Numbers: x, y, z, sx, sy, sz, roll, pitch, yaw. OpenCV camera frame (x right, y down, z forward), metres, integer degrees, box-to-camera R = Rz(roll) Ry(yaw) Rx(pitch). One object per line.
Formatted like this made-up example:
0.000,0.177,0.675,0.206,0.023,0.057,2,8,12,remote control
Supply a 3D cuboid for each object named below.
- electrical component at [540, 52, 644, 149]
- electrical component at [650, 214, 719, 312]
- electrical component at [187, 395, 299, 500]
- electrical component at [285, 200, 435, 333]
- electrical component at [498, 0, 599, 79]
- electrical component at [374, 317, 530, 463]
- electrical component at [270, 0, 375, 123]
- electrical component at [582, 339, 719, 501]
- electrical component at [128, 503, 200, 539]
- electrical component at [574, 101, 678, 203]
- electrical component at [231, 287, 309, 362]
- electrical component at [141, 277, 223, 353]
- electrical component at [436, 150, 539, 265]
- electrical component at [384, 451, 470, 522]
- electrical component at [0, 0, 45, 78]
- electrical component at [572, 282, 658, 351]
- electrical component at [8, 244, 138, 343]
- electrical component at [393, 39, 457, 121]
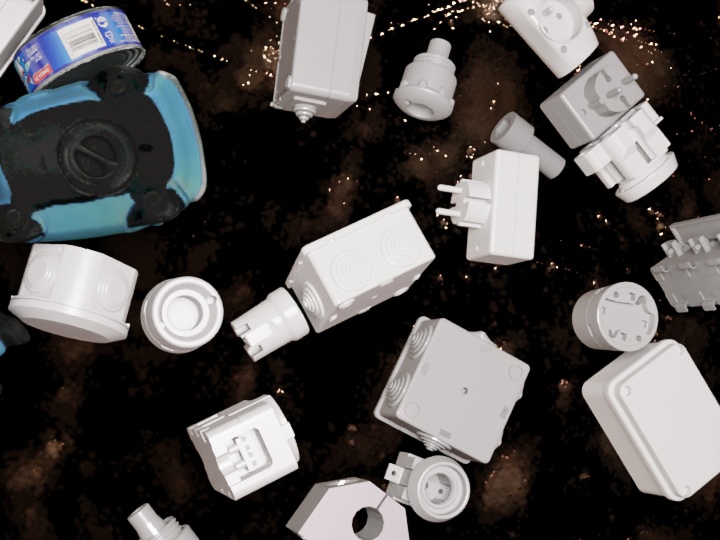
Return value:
0.198,-0.143,0.876,0.066,0.077,0.047,-40,97,-17,electrical component
0.295,-0.003,0.869,0.063,0.121,0.078,-33,95,-15,electrical component
-0.080,0.122,0.753,0.056,0.089,0.050,-24,92,-18,electrical component
0.000,0.000,0.788,0.100,0.099,0.048,-26,80,-18,electrical component
0.167,-0.213,0.890,0.077,0.044,0.079,46,73,-9,electrical component
0.072,0.092,0.826,0.100,0.048,0.099,29,77,-12,electrical component
-0.028,-0.156,0.813,0.061,0.062,0.096,8,82,-17,electrical component
0.246,0.121,0.875,0.078,0.057,0.113,-33,95,-18,electrical component
-0.137,0.192,0.752,0.043,0.043,0.062,-38,95,-18,electrical component
0.225,-0.094,0.890,0.078,0.058,0.057,-40,94,-18,electrical component
-0.067,0.041,0.793,0.046,0.040,0.040,-32,95,-12,electrical component
-0.127,0.031,0.770,0.055,0.047,0.055,2,84,-18,electrical component
0.096,-0.051,0.849,0.076,0.047,0.083,7,82,-18,electrical component
0.053,0.163,0.809,0.066,0.055,0.048,23,78,-14,electrical component
-0.290,-0.173,0.733,0.109,0.056,0.108,33,75,-12,electrical component
0.206,0.039,0.875,0.055,0.047,0.055,2,84,-18,electrical component
-0.194,0.017,0.734,0.080,0.080,0.051,16,75,-16,electrical component
0.056,-0.152,0.850,0.048,0.048,0.062,22,71,-15,electrical component
